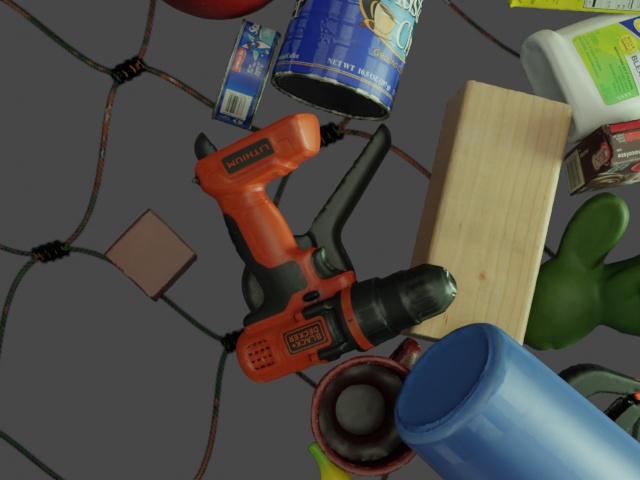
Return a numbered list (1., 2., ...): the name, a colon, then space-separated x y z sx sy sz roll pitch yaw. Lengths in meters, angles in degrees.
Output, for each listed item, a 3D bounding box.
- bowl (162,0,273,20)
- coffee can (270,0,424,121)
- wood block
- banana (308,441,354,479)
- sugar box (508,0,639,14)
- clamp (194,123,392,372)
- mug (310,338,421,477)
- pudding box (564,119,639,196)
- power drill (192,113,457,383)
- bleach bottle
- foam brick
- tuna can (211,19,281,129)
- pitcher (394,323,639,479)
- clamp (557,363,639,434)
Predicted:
1. bowl: -0.080 -0.229 0.872 0.162 0.055 0.162 -2 49 2
2. coffee can: 0.028 -0.181 0.874 0.103 0.103 0.140 17 84 -3
3. wood block: 0.133 -0.014 0.875 0.090 0.091 0.206 13 84 -4
4. banana: -0.012 0.268 0.871 0.070 0.037 0.198 21 82 15
5. sugar box: 0.246 -0.233 0.893 0.176 0.048 0.093 2 51 6
6. clamp: -0.029 0.002 0.888 0.164 0.036 0.210 4 87 3
7. mug: 0.042 0.128 0.860 0.093 0.081 0.117 33 84 -1
8. pudding box: 0.260 -0.072 0.878 0.090 0.113 0.039 -10 83 -6
9. power drill: -0.005 0.001 0.824 0.185 0.057 0.188 -23 84 18
10. bleach bottle: 0.306 -0.173 0.917 0.250 0.068 0.102 -24 86 -9
11. foam brick: -0.134 0.014 0.858 0.053 0.078 0.051 44 82 0
12. tuna can: -0.060 -0.134 0.872 0.033 0.086 0.086 18 84 -5
13. pitcher: 0.168 0.181 0.796 0.242 0.149 0.145 42 98 -20
14. clamp: 0.193 0.143 0.889 0.171 0.039 0.120 -27 107 -9
